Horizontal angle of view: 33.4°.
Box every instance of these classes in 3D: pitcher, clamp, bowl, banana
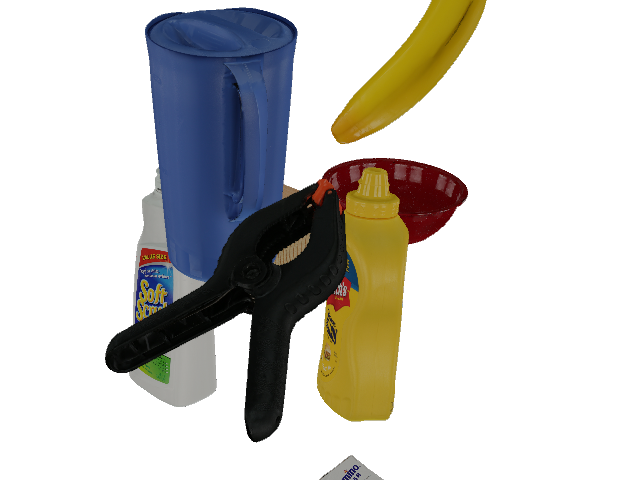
[{"bbox_3d":[-0.088,-0.081,0.980,0.145,0.243,0.149,14,32,19],"label":"pitcher"},{"bbox_3d":[-0.031,0.037,0.621,0.120,0.171,0.039,32,-22,29],"label":"clamp"},{"bbox_3d":[0.080,-0.039,1.187,0.162,0.055,0.162,4,25,-2],"label":"bowl"},{"bbox_3d":[0.075,-0.145,0.765,0.070,0.197,0.037,-3,-39,47],"label":"banana"}]

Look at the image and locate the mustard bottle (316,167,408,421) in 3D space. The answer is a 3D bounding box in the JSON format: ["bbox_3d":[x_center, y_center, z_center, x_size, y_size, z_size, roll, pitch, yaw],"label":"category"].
[{"bbox_3d":[0.035,0.038,0.835,0.058,0.192,0.096,1,18,-13],"label":"mustard bottle"}]

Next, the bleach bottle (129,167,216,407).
[{"bbox_3d":[-0.155,0.042,1.098,0.067,0.251,0.103,-21,33,-39],"label":"bleach bottle"}]

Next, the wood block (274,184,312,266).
[{"bbox_3d":[-0.075,-0.018,1.296,0.090,0.090,0.206,-9,20,-34],"label":"wood block"}]

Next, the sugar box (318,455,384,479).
[{"bbox_3d":[0.073,0.248,0.817,0.048,0.093,0.176,-34,38,-28],"label":"sugar box"}]
